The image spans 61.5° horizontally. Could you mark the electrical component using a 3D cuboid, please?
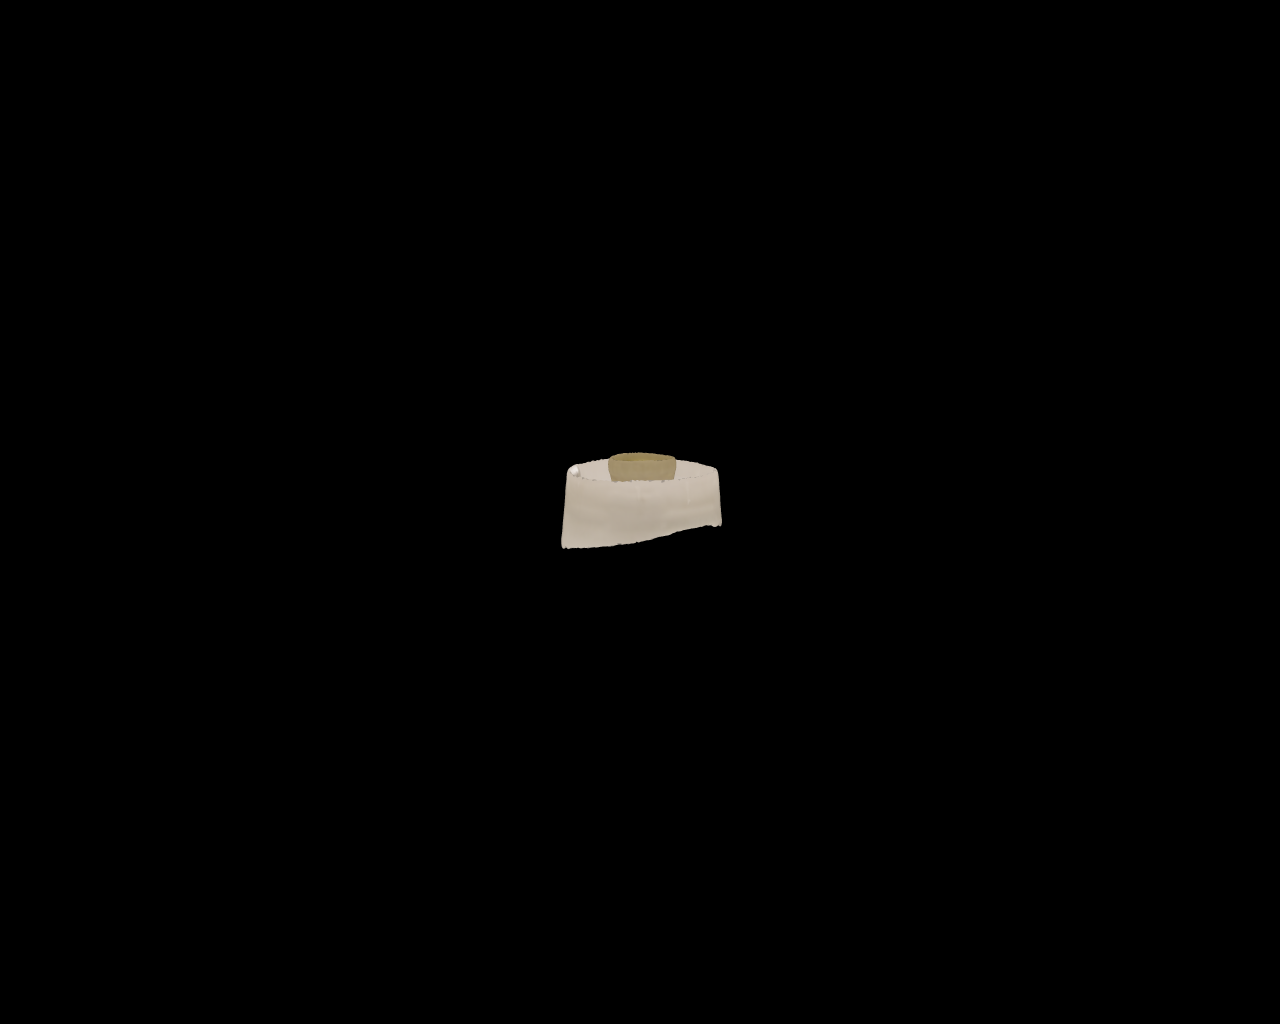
[{"bbox_3d":[0.001,-0.003,0.650,0.099,0.064,0.099,0,12,0],"label":"electrical component"}]
